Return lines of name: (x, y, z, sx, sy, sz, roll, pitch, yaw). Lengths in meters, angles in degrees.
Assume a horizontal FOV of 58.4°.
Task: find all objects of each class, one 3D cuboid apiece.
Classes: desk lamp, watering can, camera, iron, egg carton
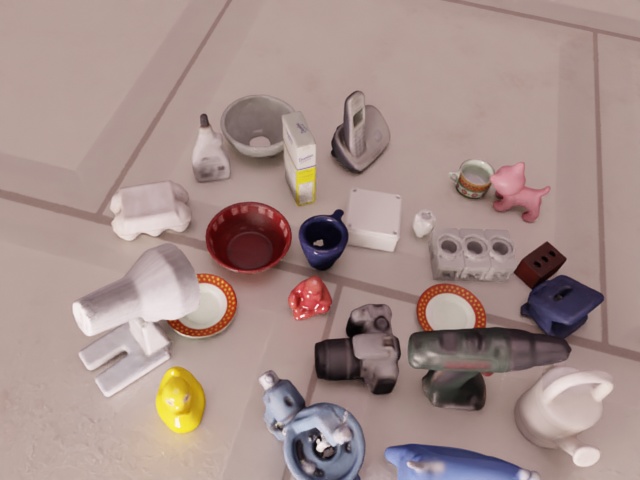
desk lamp: (-0.289, 0.122, 0.903, 0.204, 0.213, 0.117, -34, 64, -24)
watering can: (0.385, 0.254, 0.883, 0.101, 0.194, 0.172, -17, 59, -15)
camera: (0.060, 0.180, 0.962, 0.137, 0.101, 0.143, -2, 56, -6)
iron: (0.229, 0.349, 0.836, 0.258, 0.141, 0.118, 3, 55, -2)
egg carton: (-0.326, -0.058, 1.110, 0.150, 0.069, 0.107, -12, 57, -12)

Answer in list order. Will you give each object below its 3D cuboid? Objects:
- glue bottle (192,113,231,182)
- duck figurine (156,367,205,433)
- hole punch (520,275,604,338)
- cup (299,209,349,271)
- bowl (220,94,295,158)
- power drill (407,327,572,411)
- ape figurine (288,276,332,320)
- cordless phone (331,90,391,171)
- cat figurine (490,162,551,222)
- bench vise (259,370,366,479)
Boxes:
glue bottle: (-0.222, -0.186, 1.144, 0.078, 0.173, 0.037, -8, 57, -10)
duck figurine: (-0.224, 0.243, 0.904, 0.077, 0.086, 0.104, -12, 58, -13)
hole punch: (0.440, 0.115, 1.045, 0.109, 0.091, 0.101, -29, 63, -22)
cup: (0.010, 0.004, 1.082, 0.091, 0.095, 0.118, 25, 57, 12)
bowl: (-0.130, -0.235, 1.245, 0.167, 0.075, 0.167, 2, 56, -3)
power drill: (0.244, 0.198, 0.901, 0.229, 0.208, 0.075, 4, 55, -2)
ape figurine: (-0.015, 0.096, 1.019, 0.077, 0.092, 0.076, 20, 56, 9)
cordless phone: (0.093, -0.250, 1.208, 0.094, 0.185, 0.148, 32, 59, 16)
cat figurine: (0.407, -0.108, 1.179, 0.127, 0.118, 0.067, 18, 56, 8)
bench vise: (-0.023, 0.271, 0.821, 0.207, 0.220, 0.122, 28, 58, 14)
